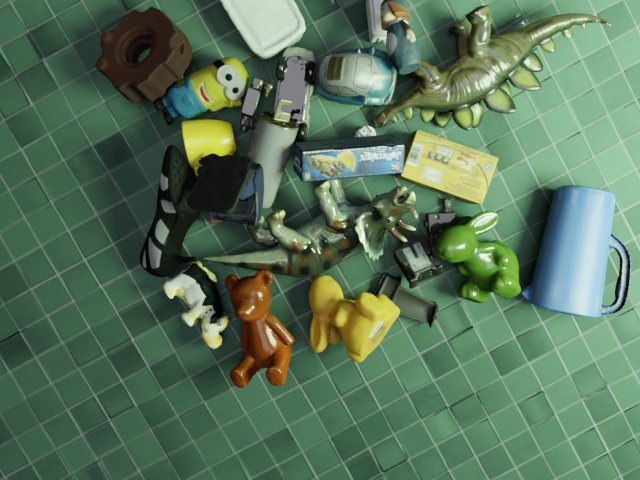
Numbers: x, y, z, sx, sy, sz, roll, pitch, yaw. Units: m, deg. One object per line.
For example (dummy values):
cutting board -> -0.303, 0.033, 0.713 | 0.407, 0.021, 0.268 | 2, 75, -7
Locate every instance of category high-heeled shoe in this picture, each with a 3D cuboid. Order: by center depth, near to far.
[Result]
high-heeled shoe -> -0.301, -0.050, 1.027 | 0.145, 0.086, 0.248 | -1, 98, 30

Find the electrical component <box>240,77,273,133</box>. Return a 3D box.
electrical component -> -0.124, -0.256, 1.026 | 0.045, 0.078, 0.102 | 17, 93, -7

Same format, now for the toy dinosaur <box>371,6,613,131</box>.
toy dinosaur -> 0.311, -0.329, 1.021 | 0.471, 0.105, 0.198 | -31, 102, 11

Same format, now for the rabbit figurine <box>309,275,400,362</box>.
rabbit figurine -> 0.045, 0.144, 1.048 | 0.173, 0.122, 0.162 | 37, 113, 23

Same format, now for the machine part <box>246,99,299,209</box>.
machine part -> -0.101, -0.147, 1.006 | 0.079, 0.079, 0.243 | 20, 118, -3

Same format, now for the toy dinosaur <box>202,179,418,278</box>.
toy dinosaur -> -0.007, 0.001, 1.033 | 0.405, 0.131, 0.192 | -30, 98, 9

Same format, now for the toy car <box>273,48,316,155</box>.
toy car -> -0.053, -0.267, 1.038 | 0.074, 0.056, 0.201 | 9, 97, 4

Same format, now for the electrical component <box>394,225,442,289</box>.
electrical component -> 0.184, 0.027, 1.064 | 0.075, 0.047, 0.119 | -28, 64, -1

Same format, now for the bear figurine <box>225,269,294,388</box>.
bear figurine -> -0.123, 0.163, 1.019 | 0.120, 0.132, 0.195 | -7, 115, 22

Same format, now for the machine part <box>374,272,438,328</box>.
machine part -> 0.174, 0.124, 1.080 | 0.139, 0.039, 0.084 | 27, 88, -1

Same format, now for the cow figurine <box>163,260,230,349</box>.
cow figurine -> -0.226, 0.127, 1.060 | 0.098, 0.068, 0.167 | -35, 95, -4

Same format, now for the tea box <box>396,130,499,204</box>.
tea box -> 0.245, -0.140, 1.046 | 0.170, 0.068, 0.098 | 21, 94, -4

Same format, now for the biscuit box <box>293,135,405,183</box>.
biscuit box -> 0.055, -0.151, 0.992 | 0.203, 0.063, 0.059 | -7, 119, -15

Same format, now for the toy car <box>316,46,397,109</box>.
toy car -> 0.055, -0.308, 0.995 | 0.162, 0.103, 0.109 | 13, 96, 25

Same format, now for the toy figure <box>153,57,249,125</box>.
toy figure -> -0.224, -0.287, 1.021 | 0.180, 0.082, 0.089 | -22, 60, 8

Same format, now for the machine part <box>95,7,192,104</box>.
machine part -> -0.327, -0.344, 0.995 | 0.180, 0.056, 0.179 | -5, 73, 16

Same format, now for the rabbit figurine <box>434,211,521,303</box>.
rabbit figurine -> 0.296, 0.020, 1.017 | 0.170, 0.121, 0.159 | 30, 68, -25

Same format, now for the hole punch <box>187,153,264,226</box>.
hole punch -> -0.159, -0.088, 0.972 | 0.142, 0.092, 0.115 | 9, 72, 33

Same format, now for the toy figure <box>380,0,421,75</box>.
toy figure -> 0.140, -0.374, 0.952 | 0.064, 0.058, 0.154 | -20, 81, 39

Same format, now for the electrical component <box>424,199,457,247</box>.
electrical component -> 0.241, -0.034, 1.077 | 0.063, 0.021, 0.094 | -3, 95, 0
